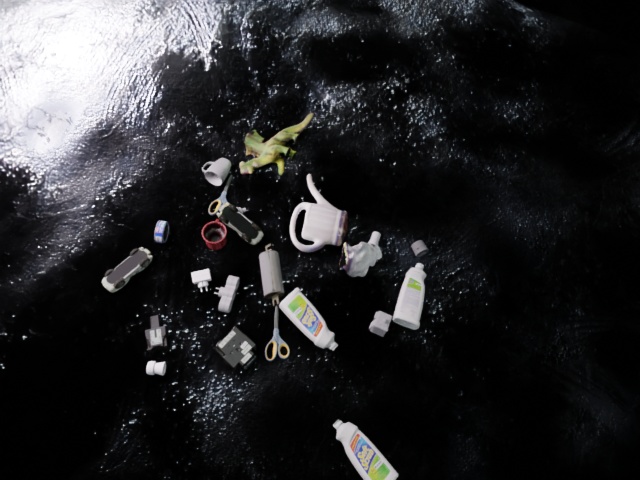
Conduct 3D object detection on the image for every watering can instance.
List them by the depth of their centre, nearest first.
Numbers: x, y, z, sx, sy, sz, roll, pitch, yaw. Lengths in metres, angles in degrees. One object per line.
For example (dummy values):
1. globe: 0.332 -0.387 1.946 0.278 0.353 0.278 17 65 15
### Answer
1. watering can: 0.006 -0.103 2.047 0.224 0.102 0.355 13 63 0

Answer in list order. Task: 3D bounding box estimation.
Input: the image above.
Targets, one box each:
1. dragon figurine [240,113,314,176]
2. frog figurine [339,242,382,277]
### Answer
1. dragon figurine: -0.210 -0.420 2.199 0.243 0.119 0.418 20 62 14
2. frog figurine: 0.166 0.074 1.968 0.159 0.123 0.137 3 96 -13
